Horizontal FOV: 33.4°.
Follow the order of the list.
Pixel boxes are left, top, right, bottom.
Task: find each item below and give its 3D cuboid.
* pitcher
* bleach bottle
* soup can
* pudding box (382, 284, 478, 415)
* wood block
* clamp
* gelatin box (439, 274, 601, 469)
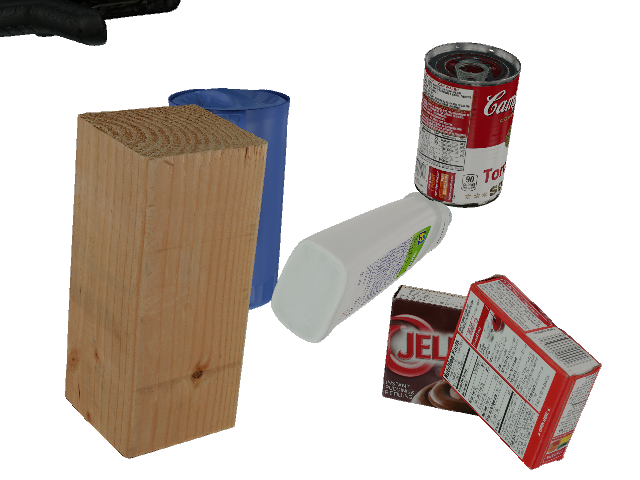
[{"bbox_3d":[-0.102,-0.045,1.193,0.145,0.243,0.148,16,23,38],"label":"pitcher"},{"bbox_3d":[0.058,0.013,1.065,0.068,0.103,0.250,37,33,20],"label":"bleach bottle"},{"bbox_3d":[0.105,-0.083,0.776,0.068,0.102,0.068,2,33,-1],"label":"soup can"},{"bbox_3d":[0.110,0.091,0.866,0.113,0.090,0.039,9,22,12],"label":"pudding box"},{"bbox_3d":[-0.105,0.024,0.700,0.090,0.206,0.090,-11,29,-38],"label":"wood block"},{"bbox_3d":[-0.193,-0.174,0.798,0.172,0.039,0.120,12,23,28],"label":"clamp"},{"bbox_3d":[0.114,0.075,0.619,0.030,0.073,0.089,-12,40,-31],"label":"gelatin box"}]
